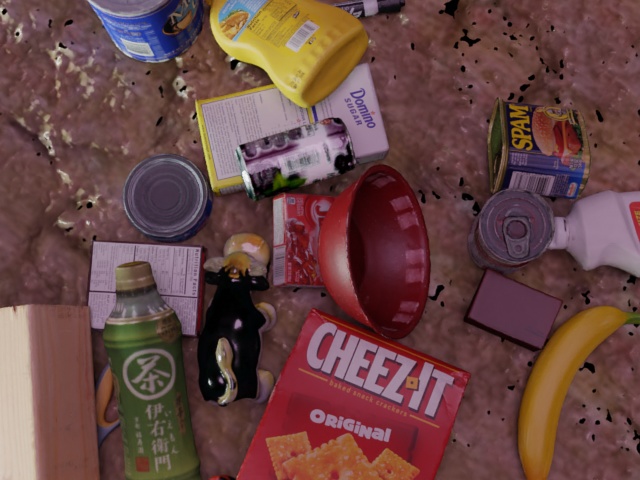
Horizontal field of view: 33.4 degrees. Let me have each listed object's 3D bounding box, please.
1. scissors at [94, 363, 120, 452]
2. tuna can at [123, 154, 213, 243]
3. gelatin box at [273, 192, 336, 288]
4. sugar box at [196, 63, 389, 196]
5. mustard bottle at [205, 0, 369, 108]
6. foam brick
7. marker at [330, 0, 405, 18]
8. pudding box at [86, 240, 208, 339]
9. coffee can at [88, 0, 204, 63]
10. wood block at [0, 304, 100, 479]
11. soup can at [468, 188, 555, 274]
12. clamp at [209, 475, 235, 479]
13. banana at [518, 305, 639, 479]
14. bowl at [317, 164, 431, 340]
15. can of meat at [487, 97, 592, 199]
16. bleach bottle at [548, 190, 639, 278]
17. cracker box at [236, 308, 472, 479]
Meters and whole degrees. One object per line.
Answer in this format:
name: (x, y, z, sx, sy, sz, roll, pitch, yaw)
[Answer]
scissors: (-0.238, 0.199, 1.021, 0.096, 0.016, 0.201, 24, 83, 6)
tuna can: (-0.149, -0.041, 1.045, 0.086, 0.034, 0.086, 0, 81, 1)
gelatin box: (-0.007, 0.001, 1.022, 0.073, 0.030, 0.089, 4, 81, -28)
sugar box: (-0.028, -0.108, 1.048, 0.176, 0.048, 0.093, -12, 82, -4)
mustard bottle: (-0.050, -0.212, 1.038, 0.192, 0.058, 0.096, 39, 85, 28)
foam brick: (0.182, 0.067, 1.012, 0.078, 0.051, 0.053, 24, 84, 5)
marker: (0.026, -0.231, 1.077, 0.121, 0.020, 0.020, -9, 81, 0)
pudding box: (-0.167, 0.047, 1.030, 0.113, 0.039, 0.090, 4, 83, 0)
coffee can: (-0.170, -0.240, 1.022, 0.103, 0.140, 0.103, 0, 82, 1)
wood block: (-0.265, 0.166, 0.973, 0.091, 0.090, 0.206, -8, 83, 24)
soup can: (0.176, -0.006, 0.997, 0.068, 0.102, 0.068, 0, 81, 1)
clamp: (-0.050, 0.314, 0.975, 0.165, 0.036, 0.210, -18, 74, 14)
banana: (0.233, 0.134, 1.008, 0.069, 0.037, 0.198, 34, 84, 6)
bowl: (0.044, 0.013, 0.991, 0.055, 0.161, 0.162, -6, 80, 31)
can of meat: (0.207, -0.086, 1.015, 0.084, 0.057, 0.102, 7, 44, 0)
bleach bottle: (0.337, 0.004, 1.005, 0.251, 0.068, 0.102, 1, 79, -1)
cracker box: (0.024, 0.191, 0.963, 0.164, 0.072, 0.213, 22, 68, 4)
